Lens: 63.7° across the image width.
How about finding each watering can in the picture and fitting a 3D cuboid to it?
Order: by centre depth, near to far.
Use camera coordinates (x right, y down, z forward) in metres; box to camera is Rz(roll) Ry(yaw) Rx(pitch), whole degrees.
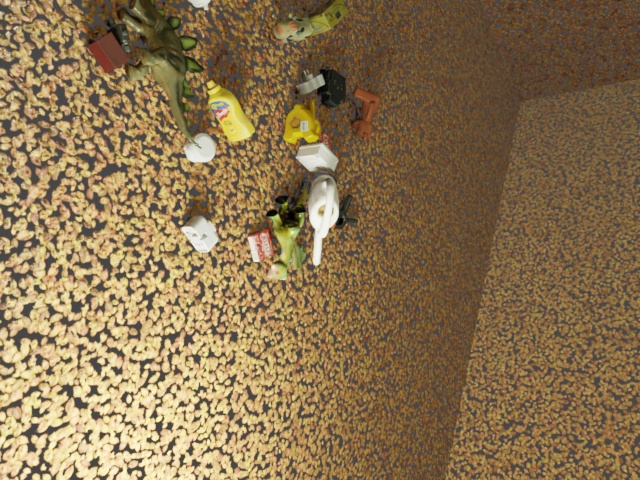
[{"bbox_3d":[0.006,-0.091,1.816,0.230,0.104,0.339,-92,-169,-45],"label":"watering can"}]

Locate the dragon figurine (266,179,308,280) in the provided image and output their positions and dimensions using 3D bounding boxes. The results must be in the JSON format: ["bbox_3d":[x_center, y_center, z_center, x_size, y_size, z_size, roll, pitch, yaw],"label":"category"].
[{"bbox_3d":[-0.089,-0.017,1.746,0.419,0.122,0.237,-60,150,-52],"label":"dragon figurine"}]
